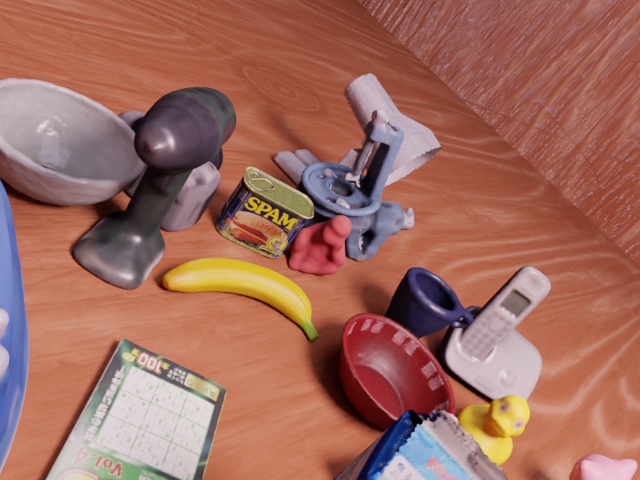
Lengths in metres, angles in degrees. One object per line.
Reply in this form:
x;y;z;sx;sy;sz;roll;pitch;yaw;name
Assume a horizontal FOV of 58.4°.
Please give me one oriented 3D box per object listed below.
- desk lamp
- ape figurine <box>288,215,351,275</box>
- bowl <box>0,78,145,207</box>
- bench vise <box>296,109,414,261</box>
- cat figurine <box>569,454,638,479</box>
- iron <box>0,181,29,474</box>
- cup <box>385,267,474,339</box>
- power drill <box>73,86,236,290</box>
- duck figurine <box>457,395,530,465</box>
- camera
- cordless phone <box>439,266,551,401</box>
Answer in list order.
0.063;-0.147;0.937;0.203;0.213;0.118;46;28;14;desk lamp
0.007;0.003;0.777;0.078;0.092;0.076;39;27;2;ape figurine
-0.273;-0.088;0.595;0.168;0.074;0.167;29;29;-18;bowl
0.066;-0.083;0.838;0.208;0.219;0.121;6;42;-46;bench vise
0.344;0.314;0.689;0.127;0.117;0.067;42;28;6;cat figurine
-0.234;0.041;0.376;0.119;0.141;0.257;7;41;-45;iron
0.140;0.104;0.781;0.118;0.095;0.091;31;28;-15;cup
-0.152;-0.056;0.548;0.076;0.208;0.229;33;28;-11;power drill
0.224;0.225;0.711;0.077;0.086;0.105;48;29;18;duck figurine
-0.169;-0.100;0.709;0.143;0.100;0.137;46;28;14;camera
0.271;0.133;0.798;0.148;0.185;0.094;34;28;-9;cordless phone
